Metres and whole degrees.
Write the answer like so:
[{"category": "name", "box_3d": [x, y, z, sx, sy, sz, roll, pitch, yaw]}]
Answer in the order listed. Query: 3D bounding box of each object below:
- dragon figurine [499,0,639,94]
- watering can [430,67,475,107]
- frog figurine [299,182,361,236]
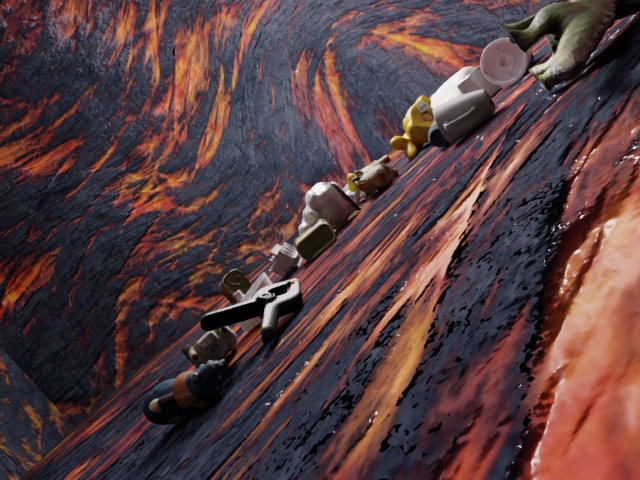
[{"category": "dragon figurine", "box_3d": [0.379, -0.299, 0.673, 0.240, 0.121, 0.418, -30, 17, 22]}, {"category": "watering can", "box_3d": [0.409, -0.433, 1.546, 0.220, 0.104, 0.354, -38, 5, 47]}, {"category": "frog figurine", "box_3d": [0.004, -0.066, 1.315, 0.160, 0.124, 0.135, -46, -41, -2]}]
